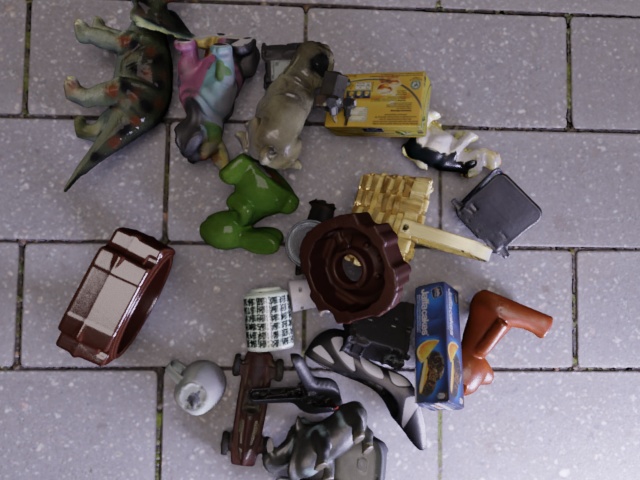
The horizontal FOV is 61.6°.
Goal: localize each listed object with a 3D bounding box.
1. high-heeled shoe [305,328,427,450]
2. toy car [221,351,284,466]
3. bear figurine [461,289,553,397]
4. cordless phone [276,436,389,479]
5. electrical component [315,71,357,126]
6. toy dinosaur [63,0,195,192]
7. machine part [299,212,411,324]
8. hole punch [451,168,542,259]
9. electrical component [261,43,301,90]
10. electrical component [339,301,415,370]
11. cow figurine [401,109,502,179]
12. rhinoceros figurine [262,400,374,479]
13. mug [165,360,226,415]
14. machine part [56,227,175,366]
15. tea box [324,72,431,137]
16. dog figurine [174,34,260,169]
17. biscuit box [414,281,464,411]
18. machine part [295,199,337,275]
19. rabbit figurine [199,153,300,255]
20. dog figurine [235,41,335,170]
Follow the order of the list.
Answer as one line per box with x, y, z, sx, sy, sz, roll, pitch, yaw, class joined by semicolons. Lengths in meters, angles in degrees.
0.079;0.262;0.920;0.145;0.086;0.248;-21;78;-10;high-heeled shoe
-0.118;0.290;0.928;0.089;0.053;0.202;10;85;-6;toy car
0.287;0.190;0.921;0.132;0.120;0.195;21;88;-6;bear figurine
0.017;0.395;0.915;0.184;0.088;0.146;7;87;2;cordless phone
0.028;-0.230;0.870;0.045;0.102;0.078;22;102;17;electrical component
-0.318;-0.271;0.919;0.192;0.131;0.404;7;93;-2;toy dinosaur
0.052;0.042;0.838;0.180;0.056;0.179;7;103;32;machine part
0.317;-0.056;0.960;0.142;0.092;0.116;45;115;-3;hole punch
-0.044;-0.306;0.947;0.119;0.048;0.074;-5;127;-1;electrical component
0.098;0.139;0.915;0.115;0.058;0.134;16;49;-7;electrical component
0.235;-0.153;0.960;0.167;0.068;0.098;31;92;2;cow figurine
-0.005;0.331;0.881;0.190;0.073;0.112;-29;47;0;rhinoceros figurine
-0.211;0.241;0.897;0.109;0.107;0.081;44;84;-2;mug
-0.313;0.087;0.851;0.087;0.201;0.201;27;86;-4;machine part
0.100;-0.232;0.929;0.170;0.068;0.098;6;88;20;tea box
-0.181;-0.233;0.925;0.109;0.191;0.219;15;119;16;dog figurine
0.195;0.172;0.887;0.059;0.062;0.203;-16;57;34;biscuit box
-0.002;-0.003;0.956;0.084;0.039;0.138;5;89;6;machine part
-0.126;-0.045;0.930;0.159;0.121;0.170;43;104;-6;rabbit figurine
-0.045;-0.222;0.869;0.121;0.172;0.190;20;120;-24;dog figurine
